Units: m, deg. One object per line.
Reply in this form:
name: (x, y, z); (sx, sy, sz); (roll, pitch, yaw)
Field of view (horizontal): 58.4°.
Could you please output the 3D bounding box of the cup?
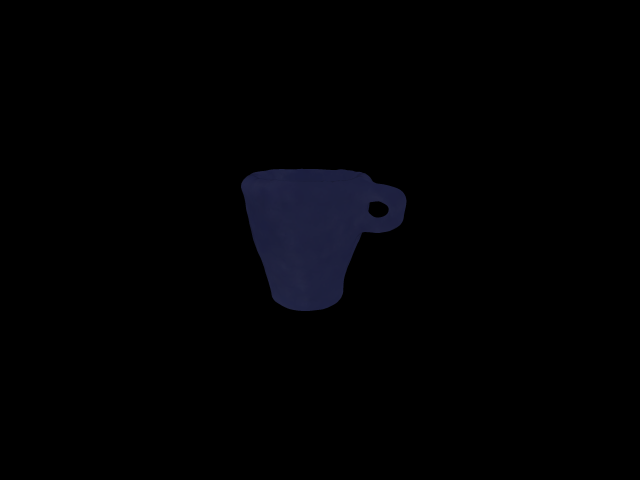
cup: (0.004, 0.001, 0.400); (0.117, 0.095, 0.092); (7, 15, 27)
